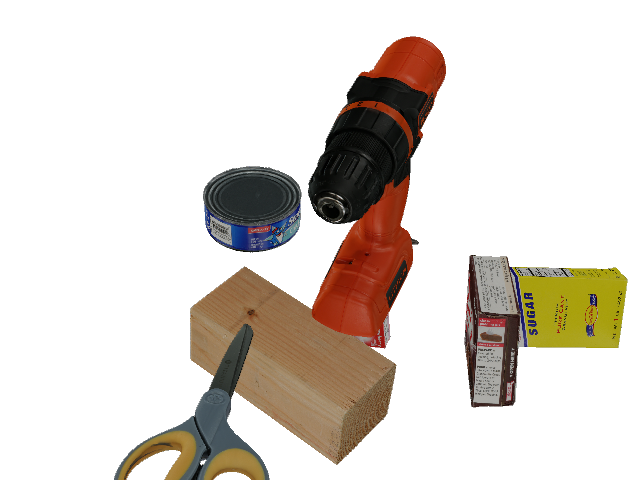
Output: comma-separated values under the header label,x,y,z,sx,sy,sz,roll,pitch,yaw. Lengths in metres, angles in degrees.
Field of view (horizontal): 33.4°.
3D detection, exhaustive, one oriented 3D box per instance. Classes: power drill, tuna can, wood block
label,x,y,z,sx,sy,sz,roll,pitch,yaw
power drill,0.034,-0.023,0.731,0.057,0.188,0.184,19,44,13
tuna can,-0.060,-0.028,0.937,0.086,0.034,0.086,1,38,-1
wood block,-0.032,0.128,1.126,0.206,0.090,0.090,32,49,25

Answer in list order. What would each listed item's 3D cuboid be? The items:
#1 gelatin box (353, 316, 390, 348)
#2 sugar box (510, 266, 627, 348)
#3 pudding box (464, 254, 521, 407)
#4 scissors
label,x,y,z,sx,sy,sz,roll,pitch,yaw
gelatin box,0.046,0.087,1.320,0.073,0.089,0.030,4,29,19
sugar box,0.271,0.080,1.279,0.176,0.093,0.048,-1,18,-6
pudding box,0.144,0.075,0.906,0.039,0.090,0.113,0,24,2
scissors,-0.051,0.111,0.654,0.096,0.016,0.201,15,30,20
